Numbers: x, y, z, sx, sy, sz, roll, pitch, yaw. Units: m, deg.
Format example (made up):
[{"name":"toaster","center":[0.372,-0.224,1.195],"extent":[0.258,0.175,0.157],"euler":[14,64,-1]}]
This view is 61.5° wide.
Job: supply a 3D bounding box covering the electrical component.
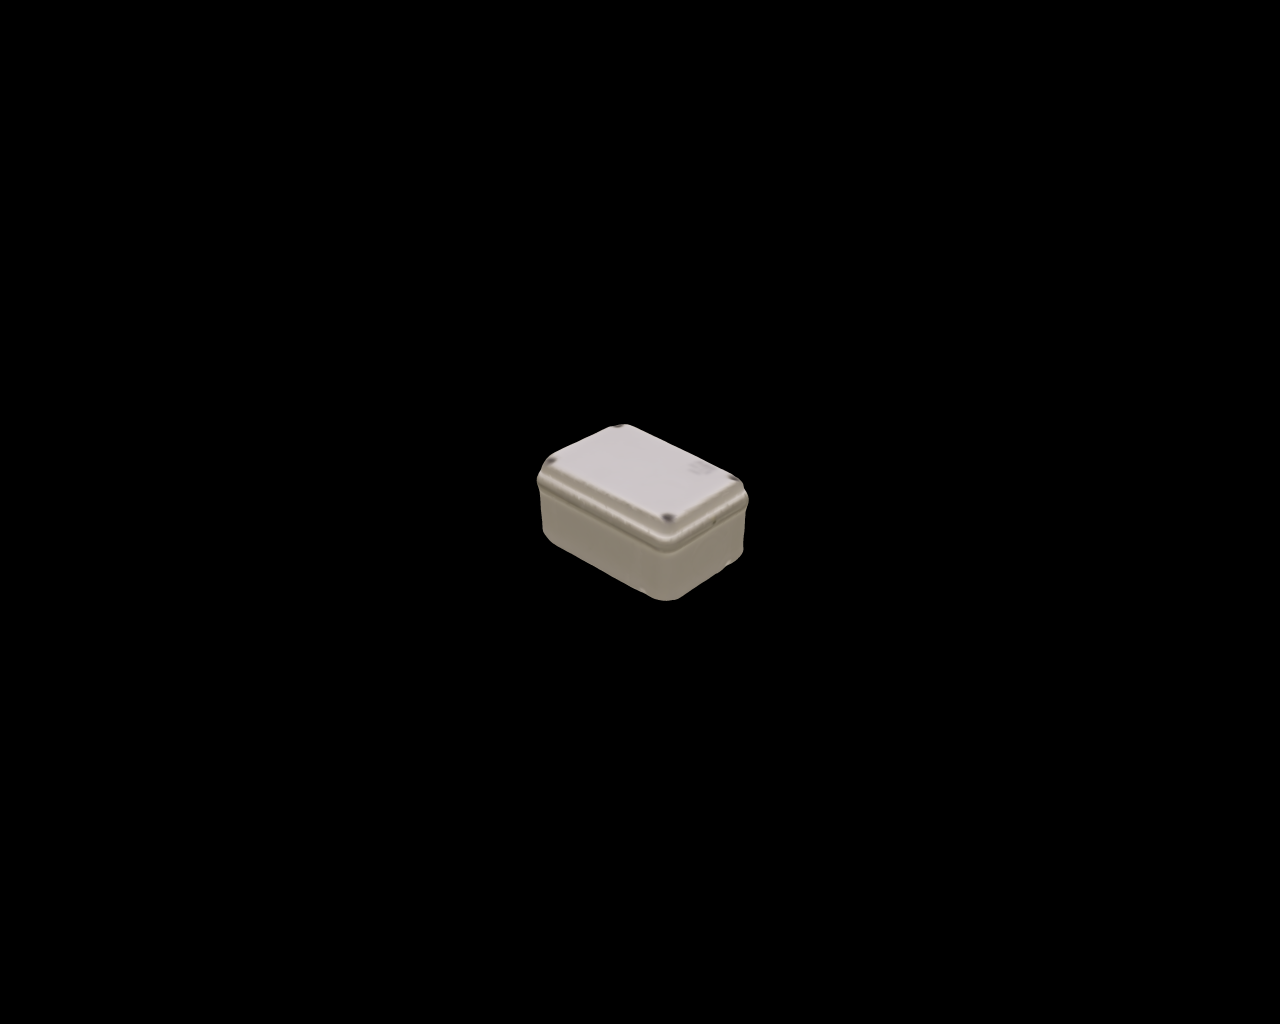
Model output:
[{"name":"electrical component","center":[0.001,-0.003,0.650],"extent":[0.113,0.057,0.078],"euler":[27,42,36]}]
